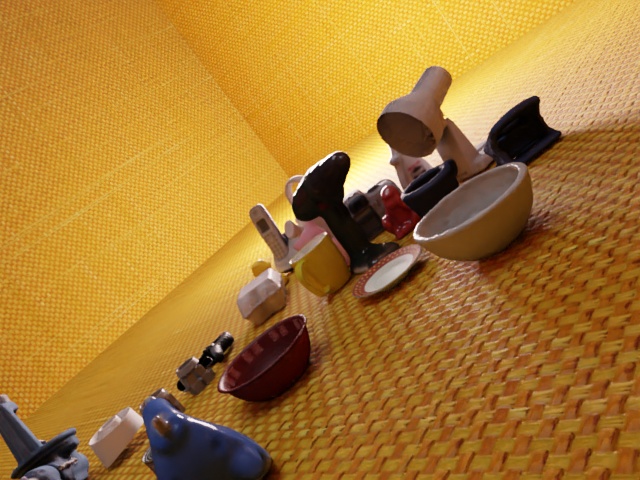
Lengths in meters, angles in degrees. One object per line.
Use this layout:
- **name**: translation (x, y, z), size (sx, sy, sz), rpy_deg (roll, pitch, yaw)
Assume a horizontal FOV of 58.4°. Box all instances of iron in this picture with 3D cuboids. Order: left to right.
- **iron**: translation (-0.156, 0.232, 0.654), size (0.119, 0.141, 0.257), rpy_deg (-42, 11, -21)

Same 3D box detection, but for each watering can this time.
- **watering can**: translation (-0.011, -0.057, 1.284), size (0.100, 0.194, 0.173), rpy_deg (-32, 12, 28)

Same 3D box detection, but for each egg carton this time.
- **egg carton**: translation (-0.122, 0.121, 1.230), size (0.107, 0.069, 0.150), rpy_deg (-37, 10, 2)

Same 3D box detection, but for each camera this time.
- **camera**: translation (0.103, -0.072, 1.229), size (0.143, 0.101, 0.136), rpy_deg (-37, 10, 2)

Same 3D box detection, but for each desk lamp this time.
- **desk lamp**: translation (0.234, -0.215, 1.099), size (0.203, 0.213, 0.117), rpy_deg (-43, 12, -28)

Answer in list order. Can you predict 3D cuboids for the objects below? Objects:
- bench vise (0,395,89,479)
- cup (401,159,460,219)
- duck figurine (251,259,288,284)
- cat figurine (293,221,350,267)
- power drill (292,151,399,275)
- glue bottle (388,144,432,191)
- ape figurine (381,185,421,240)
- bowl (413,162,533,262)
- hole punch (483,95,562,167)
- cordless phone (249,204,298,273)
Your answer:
- **bench vise**: translation (-0.477, 0.355, 0.971), size (0.122, 0.220, 0.207), rpy_deg (-43, 12, -28)
- **cup**: translation (0.196, -0.066, 0.904), size (0.118, 0.095, 0.091), rpy_deg (-43, 12, -29)
- **duck figurine**: translation (-0.130, 0.087, 1.353), size (0.077, 0.086, 0.105), rpy_deg (-33, 11, 24)
- **cat figurine**: translation (0.011, 0.004, 1.158), size (0.127, 0.118, 0.067), rpy_deg (-26, 16, 47)
- **power drill**: translation (0.041, -0.044, 1.009), size (0.076, 0.208, 0.229), rpy_deg (-43, 12, -26)
- **glue bottle**: translation (0.174, -0.155, 1.148), size (0.078, 0.173, 0.037), rpy_deg (-41, 11, -20)
- **ape figurine**: translation (0.144, -0.059, 1.058), size (0.077, 0.092, 0.076), rpy_deg (-30, 13, 37)
- **bowl**: translation (0.207, -0.023, 0.736), size (0.167, 0.075, 0.167), rpy_deg (-36, 10, 8)
- **hole punch**: translation (0.329, -0.181, 0.972), size (0.108, 0.091, 0.101), rpy_deg (-38, 10, -2)
- **cordless phone**: translation (-0.087, -0.021, 1.408), size (0.147, 0.185, 0.094), rpy_deg (-31, 13, 32)
